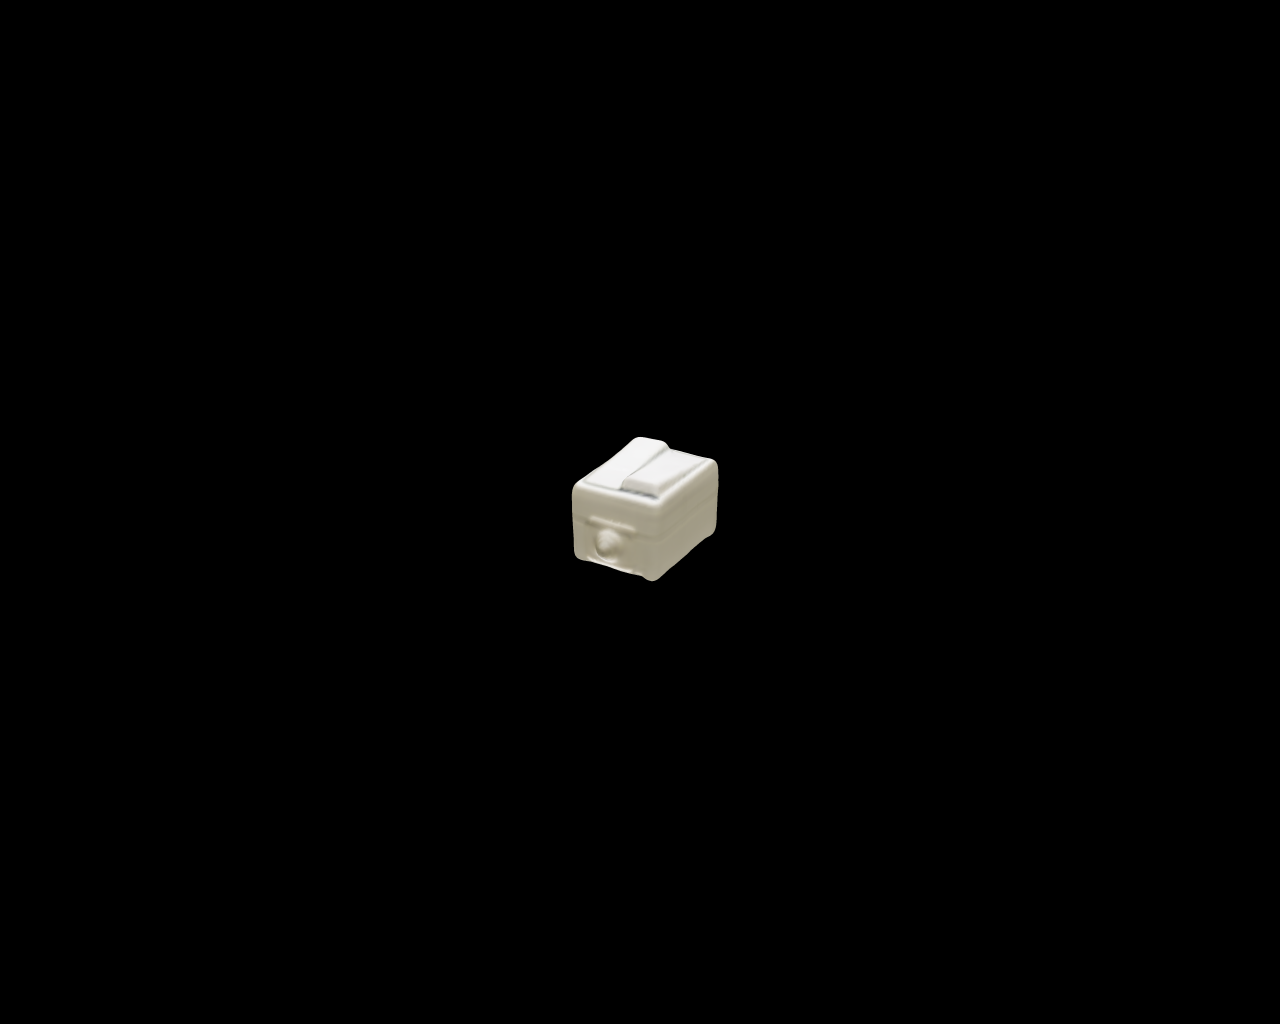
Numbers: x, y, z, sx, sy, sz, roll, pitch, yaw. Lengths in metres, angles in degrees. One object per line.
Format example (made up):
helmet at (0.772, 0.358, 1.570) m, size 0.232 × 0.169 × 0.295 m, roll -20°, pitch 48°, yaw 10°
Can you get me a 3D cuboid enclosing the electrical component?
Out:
electrical component at (0.001, -0.003, 0.650) m, size 0.062 × 0.061 × 0.096 m, roll 16°, pitch 31°, yaw 28°
